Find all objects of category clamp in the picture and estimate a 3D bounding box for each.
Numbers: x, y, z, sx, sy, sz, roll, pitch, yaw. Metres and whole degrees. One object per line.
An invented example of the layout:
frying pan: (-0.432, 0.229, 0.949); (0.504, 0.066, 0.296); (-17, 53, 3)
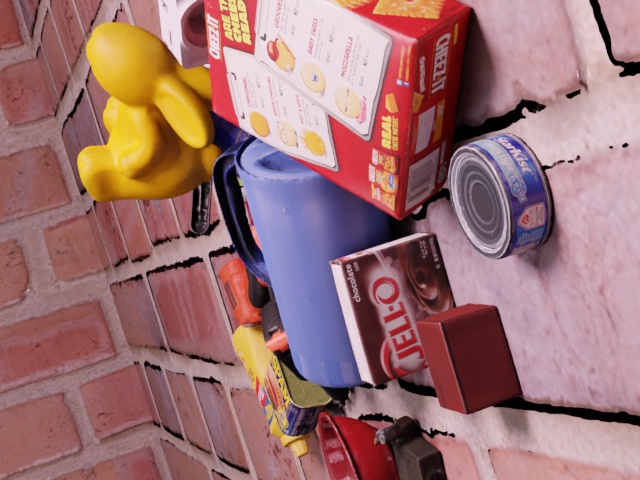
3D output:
clamp: (-0.031, 0.101, 1.173); (0.164, 0.036, 0.210); (59, -175, 14)
clamp: (-0.150, -0.092, 1.372); (0.171, 0.039, 0.120); (-84, 3, -55)

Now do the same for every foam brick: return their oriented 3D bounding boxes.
foam brick: (0.119, 0.094, 0.861); (0.053, 0.051, 0.078); (175, 77, -72)

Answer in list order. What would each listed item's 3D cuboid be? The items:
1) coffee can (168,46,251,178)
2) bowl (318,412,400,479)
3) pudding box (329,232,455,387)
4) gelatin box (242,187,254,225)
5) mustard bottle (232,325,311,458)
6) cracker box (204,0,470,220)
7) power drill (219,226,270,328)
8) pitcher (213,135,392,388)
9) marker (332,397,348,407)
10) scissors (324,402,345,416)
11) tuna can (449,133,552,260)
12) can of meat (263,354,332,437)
coffee can: (-0.094, -0.140, 1.105); (0.140, 0.102, 0.103); (41, 150, 23)
bowl: (0.051, 0.260, 1.184); (0.162, 0.055, 0.162); (163, 90, -78)
pudding box: (0.067, 0.059, 0.914); (0.039, 0.090, 0.113); (173, 80, -72)
gelatin box: (-0.061, -0.045, 1.208); (0.089, 0.073, 0.030); (-158, 52, -66)
mustard bottle: (-0.060, 0.206, 1.460); (0.096, 0.058, 0.192); (111, 137, -63)
cracker box: (0.007, -0.137, 0.831); (0.214, 0.072, 0.164); (32, 141, 30)
power drill: (-0.094, 0.013, 1.382); (0.188, 0.057, 0.184); (100, 150, -57)
pitcher: (-0.001, 0.012, 0.996); (0.149, 0.145, 0.243); (-128, 24, -58)
marker: (0.006, 0.141, 1.273); (0.020, 0.020, 0.121); (139, 112, -70)
scissors: (-0.004, 0.198, 1.360); (0.202, 0.016, 0.096); (62, 157, 28)
tuna can: (0.126, -0.030, 0.753); (0.086, 0.033, 0.086); (163, 90, -72)
can of meat: (-0.029, 0.182, 1.322); (0.084, 0.057, 0.102); (110, 146, -49)
